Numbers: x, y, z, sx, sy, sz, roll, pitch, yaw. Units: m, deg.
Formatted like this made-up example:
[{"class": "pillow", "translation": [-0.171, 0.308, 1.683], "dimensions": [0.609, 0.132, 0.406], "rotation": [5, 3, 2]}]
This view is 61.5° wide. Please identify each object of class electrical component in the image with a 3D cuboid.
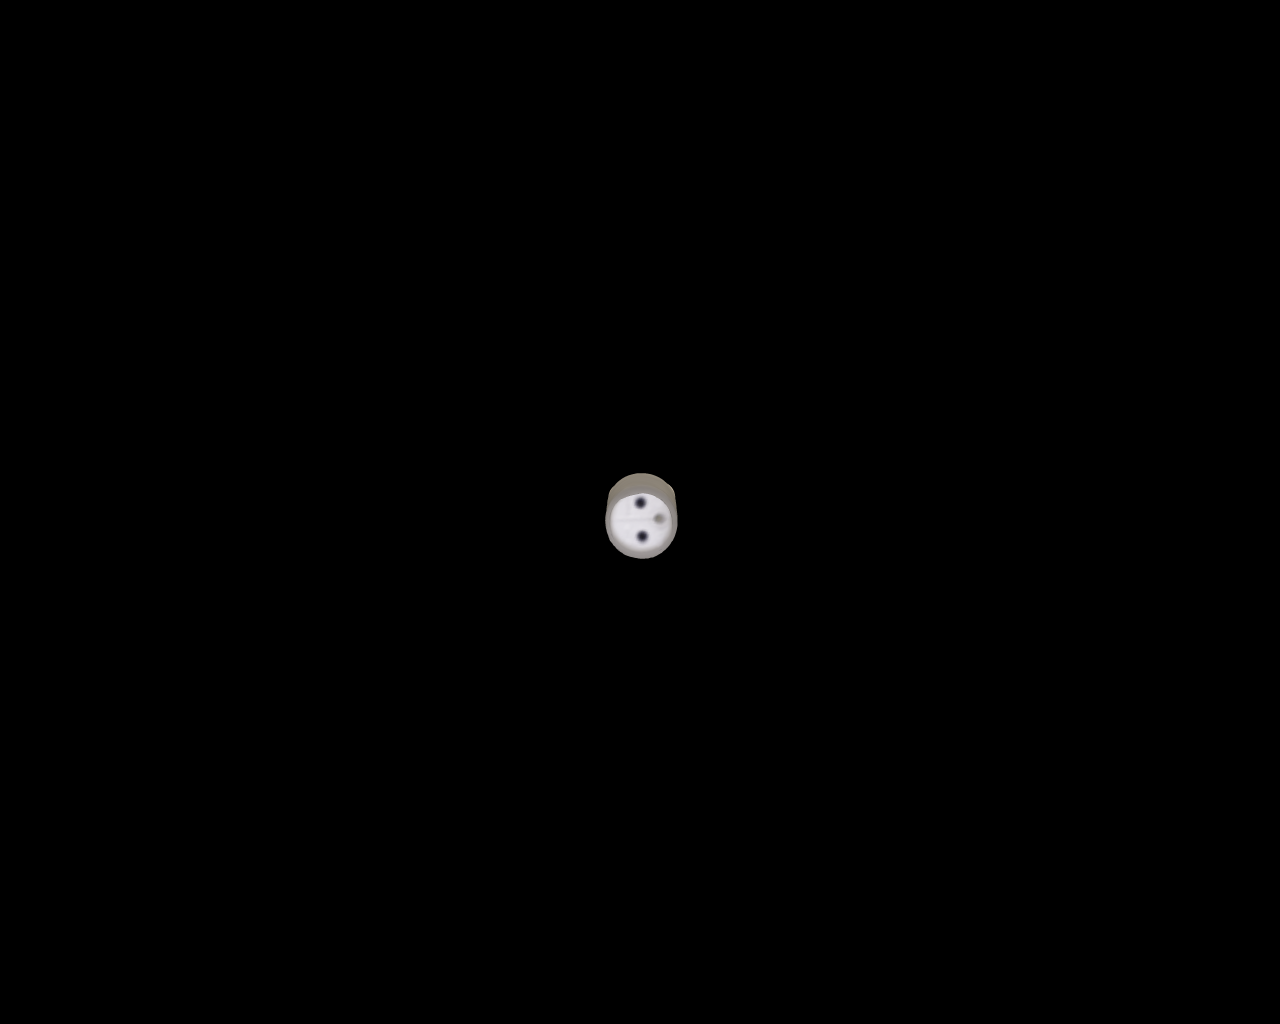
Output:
[{"class": "electrical component", "translation": [0.001, -0.003, 0.650], "dimensions": [0.043, 0.043, 0.081], "rotation": [0, 16, 0]}]
